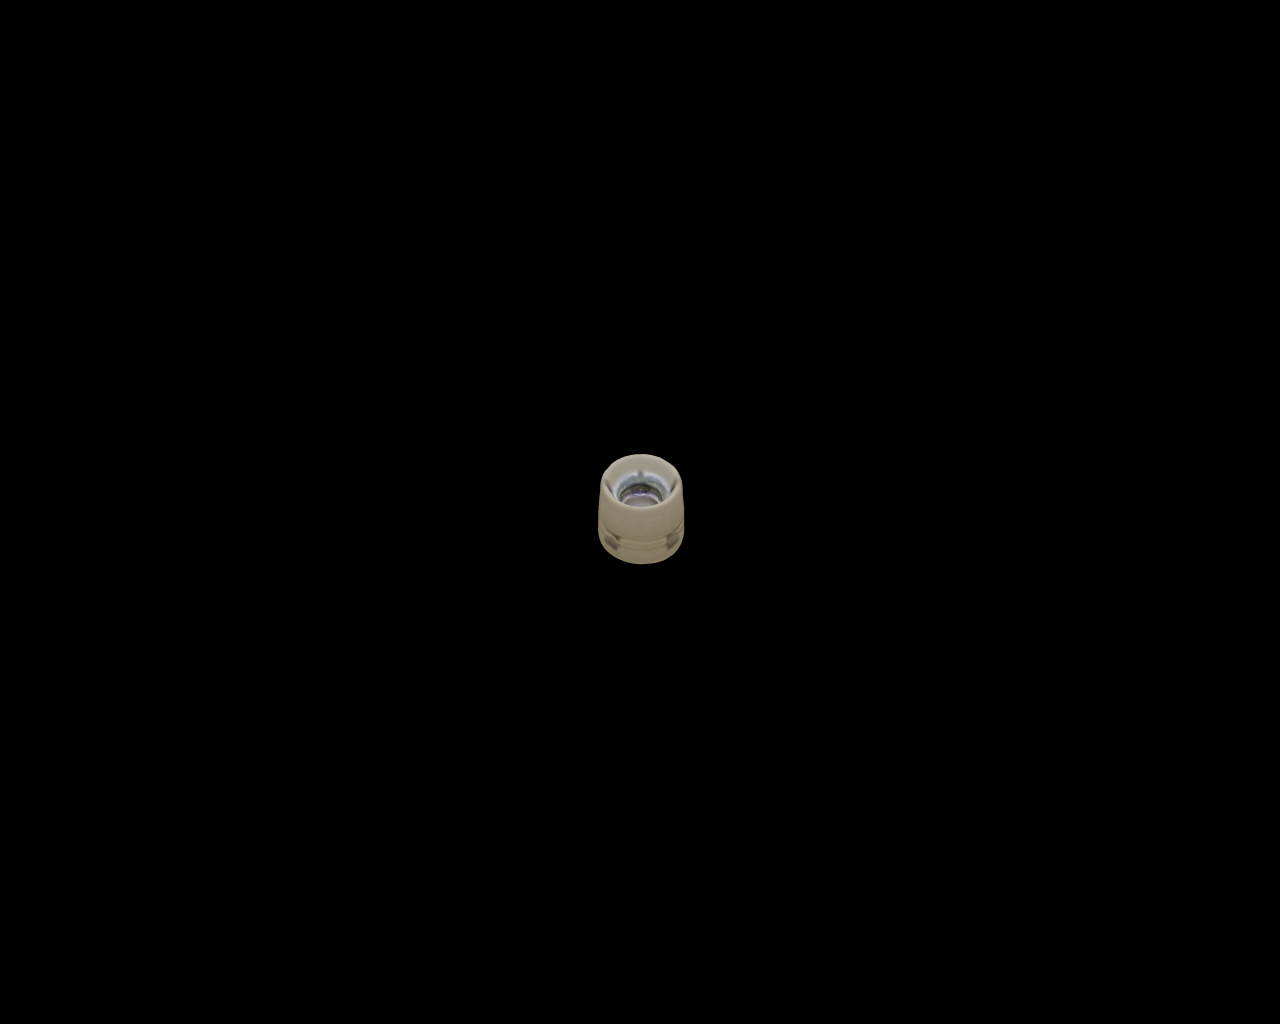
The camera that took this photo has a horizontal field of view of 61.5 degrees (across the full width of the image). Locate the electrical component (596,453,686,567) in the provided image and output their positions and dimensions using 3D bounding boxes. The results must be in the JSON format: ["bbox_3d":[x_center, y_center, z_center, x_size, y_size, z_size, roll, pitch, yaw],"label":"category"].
[{"bbox_3d":[0.001,-0.003,0.650,0.055,0.055,0.047,0,-44,0],"label":"electrical component"}]
